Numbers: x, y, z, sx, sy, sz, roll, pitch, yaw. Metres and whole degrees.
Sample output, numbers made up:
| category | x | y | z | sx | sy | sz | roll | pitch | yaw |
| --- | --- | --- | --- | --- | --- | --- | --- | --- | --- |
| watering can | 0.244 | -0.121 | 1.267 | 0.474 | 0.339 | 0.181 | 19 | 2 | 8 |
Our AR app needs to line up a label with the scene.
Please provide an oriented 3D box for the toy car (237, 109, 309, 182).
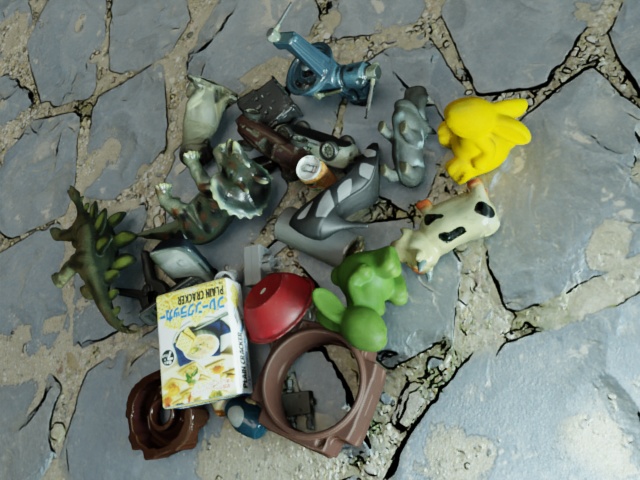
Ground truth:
| category | x | y | z | sx | sy | sz | roll | pitch | yaw |
| --- | --- | --- | --- | --- | --- | --- | --- | --- | --- |
| toy car | -0.104 | -0.196 | 1.095 | 0.202 | 0.053 | 0.089 | 35 | 127 | 25 |

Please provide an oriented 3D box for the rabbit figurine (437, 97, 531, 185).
| category | x | y | z | sx | sy | sz | roll | pitch | yaw |
| --- | --- | --- | --- | --- | --- | --- | --- | --- | --- |
| rabbit figurine | 0.272 | -0.182 | 0.916 | 0.163 | 0.173 | 0.122 | -6 | 67 | 27 |

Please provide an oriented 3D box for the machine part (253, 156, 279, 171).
| category | x | y | z | sx | sy | sz | roll | pitch | yaw |
| --- | --- | --- | --- | --- | --- | --- | --- | --- | --- |
| machine part | -0.148 | -0.158 | 1.176 | 0.139 | 0.039 | 0.084 | -22 | 58 | 18 |

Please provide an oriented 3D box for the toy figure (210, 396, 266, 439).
| category | x | y | z | sx | sy | sz | roll | pitch | yaw |
| --- | --- | --- | --- | --- | --- | --- | --- | --- | --- |
| toy figure | -0.164 | 0.315 | 1.019 | 0.155 | 0.057 | 0.064 | 26 | 63 | 31 |

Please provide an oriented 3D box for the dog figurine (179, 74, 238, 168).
| category | x | y | z | sx | sy | sz | roll | pitch | yaw |
| --- | --- | --- | --- | --- | --- | --- | --- | --- | --- |
| dog figurine | -0.281 | -0.273 | 1.250 | 0.172 | 0.121 | 0.190 | -105 | 38 | -65 |

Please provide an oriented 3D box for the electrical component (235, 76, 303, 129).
| category | x | y | z | sx | sy | sz | roll | pitch | yaw |
| --- | --- | --- | --- | --- | --- | --- | --- | --- | --- |
| electrical component | -0.120 | -0.280 | 1.190 | 0.134 | 0.058 | 0.115 | -39 | 60 | 8 |

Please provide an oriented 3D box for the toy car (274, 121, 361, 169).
| category | x | y | z | sx | sy | sz | roll | pitch | yaw |
| --- | --- | --- | --- | --- | --- | --- | --- | --- | --- |
| toy car | -0.010 | -0.198 | 1.102 | 0.202 | 0.073 | 0.056 | 24 | 124 | 29 |

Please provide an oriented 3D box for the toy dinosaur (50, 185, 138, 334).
| category | x | y | z | sx | sy | sz | roll | pitch | yaw |
| --- | --- | --- | --- | --- | --- | --- | --- | --- | --- |
| toy dinosaur | -0.508 | 0.042 | 1.215 | 0.198 | 0.105 | 0.472 | -39 | 60 | 20 |

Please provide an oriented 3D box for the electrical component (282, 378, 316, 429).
| category | x | y | z | sx | sy | sz | roll | pitch | yaw |
| --- | --- | --- | --- | --- | --- | --- | --- | --- | --- |
| electrical component | -0.039 | 0.300 | 0.986 | 0.063 | 0.021 | 0.094 | -15 | 67 | 19 |

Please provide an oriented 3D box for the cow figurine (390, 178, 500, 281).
| category | x | y | z | sx | sy | sz | roll | pitch | yaw |
| --- | --- | --- | --- | --- | --- | --- | --- | --- | --- |
| cow figurine | 0.216 | -0.011 | 0.940 | 0.195 | 0.085 | 0.127 | -23 | 59 | 15 |

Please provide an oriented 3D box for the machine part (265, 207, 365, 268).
| category | x | y | z | sx | sy | sz | roll | pitch | yaw |
| --- | --- | --- | --- | --- | --- | --- | --- | --- | --- |
| machine part | -0.002 | -0.003 | 1.036 | 0.244 | 0.079 | 0.079 | 24 | 84 | 30 |

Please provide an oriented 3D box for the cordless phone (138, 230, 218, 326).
| category | x | y | z | sx | sy | sz | roll | pitch | yaw |
| --- | --- | --- | --- | --- | --- | --- | --- | --- | --- |
| cordless phone | -0.314 | 0.084 | 1.099 | 0.184 | 0.146 | 0.089 | -40 | 44 | -8 |

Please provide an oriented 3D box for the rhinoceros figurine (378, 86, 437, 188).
| category | x | y | z | sx | sy | sz | roll | pitch | yaw |
| --- | --- | --- | --- | --- | --- | --- | --- | --- | --- |
| rhinoceros figurine | 0.171 | -0.194 | 1.004 | 0.073 | 0.112 | 0.190 | 0 | 86 | 53 |

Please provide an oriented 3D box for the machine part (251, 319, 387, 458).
| category | x | y | z | sx | sy | sz | roll | pitch | yaw |
| --- | --- | --- | --- | --- | --- | --- | --- | --- | --- |
| machine part | -0.002 | 0.252 | 0.929 | 0.202 | 0.087 | 0.201 | 14 | 69 | 28 |

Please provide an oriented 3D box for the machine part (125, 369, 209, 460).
| category | x | y | z | sx | sy | sz | roll | pitch | yaw |
| --- | --- | --- | --- | --- | --- | --- | --- | --- | --- |
| machine part | -0.308 | 0.346 | 1.075 | 0.179 | 0.056 | 0.179 | -8 | 70 | 23 |

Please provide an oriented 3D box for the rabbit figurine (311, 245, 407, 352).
| category | x | y | z | sx | sy | sz | roll | pitch | yaw |
| --- | --- | --- | --- | --- | --- | --- | --- | --- | --- |
| rabbit figurine | 0.066 | 0.104 | 0.902 | 0.159 | 0.121 | 0.170 | 0 | 48 | 9 |

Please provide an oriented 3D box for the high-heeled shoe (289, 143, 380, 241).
| category | x | y | z | sx | sy | sz | roll | pitch | yaw |
| --- | --- | --- | --- | --- | --- | --- | --- | --- | --- |
| high-heeled shoe | 0.035 | -0.098 | 1.014 | 0.145 | 0.086 | 0.249 | 4 | 49 | 12 |

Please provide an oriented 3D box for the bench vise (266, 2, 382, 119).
| category | x | y | z | sx | sy | sz | roll | pitch | yaw |
| --- | --- | --- | --- | --- | --- | --- | --- | --- | --- |
| bench vise | -0.002 | -0.344 | 1.065 | 0.224 | 0.240 | 0.129 | 23 | 87 | 44 |

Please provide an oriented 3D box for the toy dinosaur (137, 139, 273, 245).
| category | x | y | z | sx | sy | sz | roll | pitch | yaw |
| --- | --- | --- | --- | --- | --- | --- | --- | --- | --- |
| toy dinosaur | -0.244 | -0.067 | 1.139 | 0.405 | 0.131 | 0.192 | -45 | 69 | 31 |
